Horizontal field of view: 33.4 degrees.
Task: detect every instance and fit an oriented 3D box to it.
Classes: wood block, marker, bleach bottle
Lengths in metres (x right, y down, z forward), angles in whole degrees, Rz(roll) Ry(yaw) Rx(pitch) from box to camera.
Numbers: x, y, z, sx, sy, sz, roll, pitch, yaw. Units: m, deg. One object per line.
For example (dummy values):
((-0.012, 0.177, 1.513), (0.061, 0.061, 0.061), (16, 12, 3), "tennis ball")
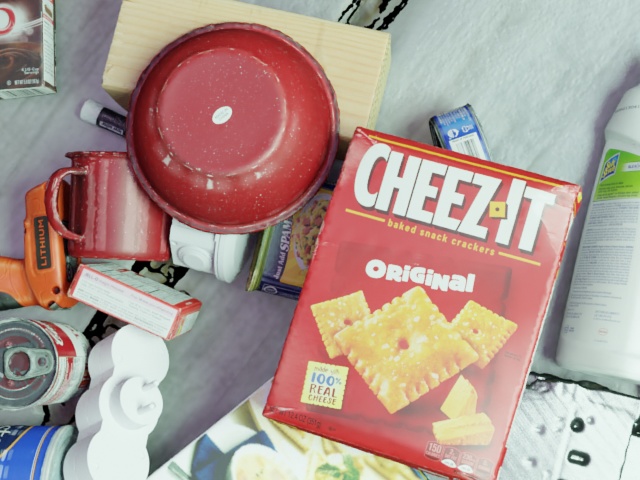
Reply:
((-0.054, -0.131, 0.845), (0.206, 0.090, 0.091), (13, 84, 6), "wood block")
((-0.141, -0.084, 0.881), (0.121, 0.020, 0.020), (25, 86, 6), "marker")
((0.247, -0.019, 0.806), (0.068, 0.103, 0.251), (15, 84, -26), "bleach bottle")

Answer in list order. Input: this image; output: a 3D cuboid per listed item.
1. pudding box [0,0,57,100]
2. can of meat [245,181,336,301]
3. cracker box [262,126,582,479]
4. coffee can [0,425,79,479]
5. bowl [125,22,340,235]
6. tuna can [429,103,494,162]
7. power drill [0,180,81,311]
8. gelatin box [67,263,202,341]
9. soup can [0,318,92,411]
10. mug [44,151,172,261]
((-0.278, -0.163, 0.890), (0.113, 0.039, 0.090), (-3, 84, 4), "pudding box")
((-0.005, 0.001, 0.838), (0.084, 0.057, 0.102), (14, 86, -6), "can of meat")
((0.072, 0.046, 0.738), (0.164, 0.072, 0.213), (16, 83, 13), "cracker box")
((-0.261, 0.192, 0.819), (0.140, 0.103, 0.103), (1, 84, 4), "coffee can")
((-0.067, -0.086, 0.767), (0.162, 0.055, 0.162), (0, 84, 4), "bowl")
((0.113, -0.060, 0.827), (0.034, 0.086, 0.086), (-19, 83, 3), "tuna can")
((-0.293, -0.001, 0.866), (0.188, 0.057, 0.184), (-8, 87, 6), "power drill")
((-0.145, 0.047, 0.840), (0.089, 0.073, 0.030), (23, 93, 5), "gelatin box")
((-0.220, 0.096, 0.826), (0.068, 0.102, 0.068), (0, 84, 4), "soup can")
((-0.163, -0.026, 0.833), (0.093, 0.117, 0.081), (2, 89, 38), "mug")
